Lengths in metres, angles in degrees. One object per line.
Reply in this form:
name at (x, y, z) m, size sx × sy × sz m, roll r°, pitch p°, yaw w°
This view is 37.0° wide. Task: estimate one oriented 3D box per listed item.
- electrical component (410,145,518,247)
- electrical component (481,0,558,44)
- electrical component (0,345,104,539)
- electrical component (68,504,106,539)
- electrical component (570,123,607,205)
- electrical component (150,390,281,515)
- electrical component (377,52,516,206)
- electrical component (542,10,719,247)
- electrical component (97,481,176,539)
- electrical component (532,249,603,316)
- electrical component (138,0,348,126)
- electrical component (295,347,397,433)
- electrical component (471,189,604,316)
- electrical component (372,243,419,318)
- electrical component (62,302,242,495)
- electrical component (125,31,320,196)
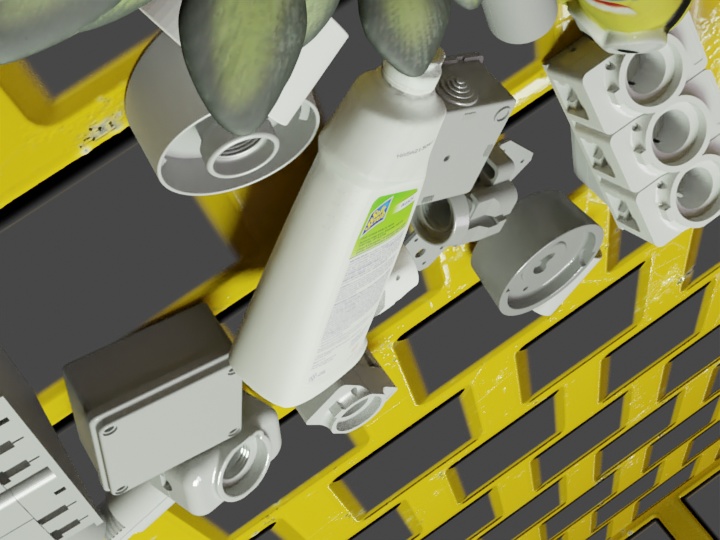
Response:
electrical component at (0.071, -0.049, 0.775) m, size 0.057 × 0.058 × 0.078 m, roll -21°, pitch 149°, yaw -36°
electrical component at (0.087, -0.170, 0.618) m, size 0.043 × 0.043 × 0.081 m, roll -38°, pitch 153°, yaw 1°
electrical component at (-0.213, 0.082, 0.586) m, size 0.060 × 0.105 × 0.186 m, roll -30°, pitch 152°, yaw -14°
electrical component at (-0.226, 0.189, 0.813) m, size 0.044 × 0.044 × 0.065 m, roll -35°, pitch 149°, yaw -4°
electrical component at (0.204, -0.107, 0.847) m, size 0.062 × 0.061 × 0.096 m, roll -33°, pitch 145°, yaw -9°
electrical component at (-0.107, 0.137, 0.818) m, size 0.095 × 0.059 × 0.053 m, roll -37°, pitch 138°, yaw -36°
electrical component at (0.043, -0.087, 0.692) m, size 0.100 × 0.048 × 0.099 m, roll -16°, pitch 146°, yaw -35°
electrical component at (0.209, -0.103, 0.765) m, size 0.089 × 0.062 × 0.150 m, roll -35°, pitch 118°, yaw -6°
electrical component at (-0.180, 0.185, 0.858) m, size 0.081 × 0.043 × 0.043 m, roll -42°, pitch 153°, yaw 10°
electrical component at (0.175, 0.002, 0.996) m, size 0.079 × 0.043 × 0.077 m, roll -2°, pitch 137°, yaw -49°
electrical component at (-0.053, -0.120, 0.463) m, size 0.060 × 0.108 × 0.108 m, roll -48°, pitch 152°, yaw 7°
electrical component at (-0.016, 0.100, 0.907) m, size 0.050 × 0.055 × 0.089 m, roll -47°, pitch 152°, yaw 19°
electrical component at (0.143, -0.020, 0.903) m, size 0.108 × 0.060 × 0.108 m, roll -29°, pitch 152°, yaw -17°
electrical component at (0.000, 0.000, 0.782) m, size 0.077 × 0.043 × 0.079 m, roll -28°, pitch 151°, yaw -17°
electrical component at (-0.139, 0.090, 0.741) m, size 0.109 × 0.056 × 0.108 m, roll -25°, pitch 151°, yaw -23°
electrical component at (-0.071, -0.086, 0.565) m, size 0.099 × 0.064 × 0.099 m, roll -22°, pitch 160°, yaw -8°
